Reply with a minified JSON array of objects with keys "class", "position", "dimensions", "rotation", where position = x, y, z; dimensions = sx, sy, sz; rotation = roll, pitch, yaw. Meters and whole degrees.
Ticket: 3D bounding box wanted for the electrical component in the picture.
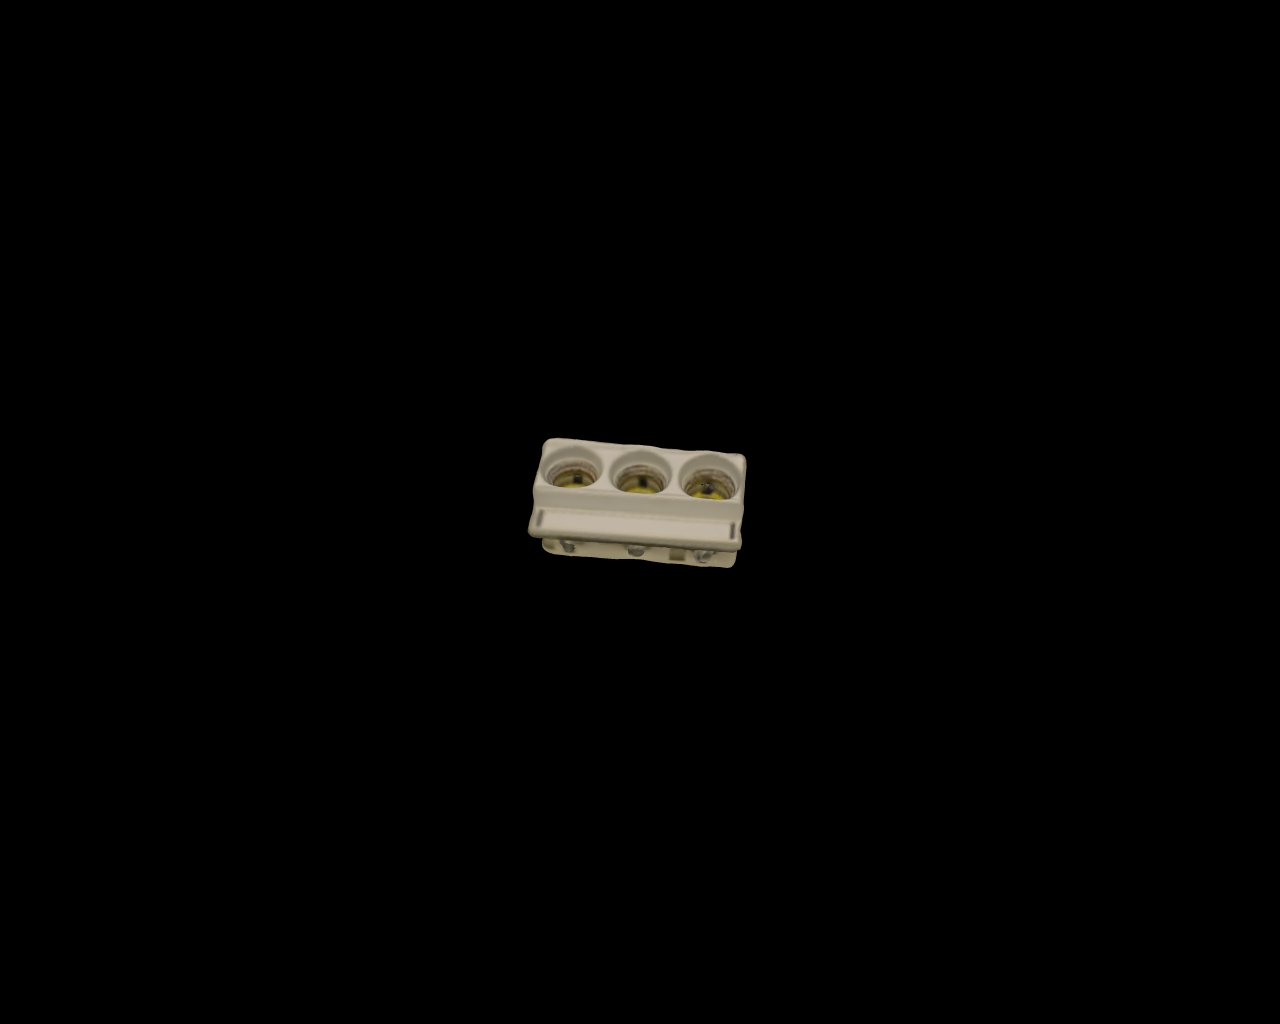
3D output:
[{"class":"electrical component","position":[0.001,-0.003,0.650],"dimensions":[0.121,0.079,0.063],"rotation":[4,-43,4]}]
